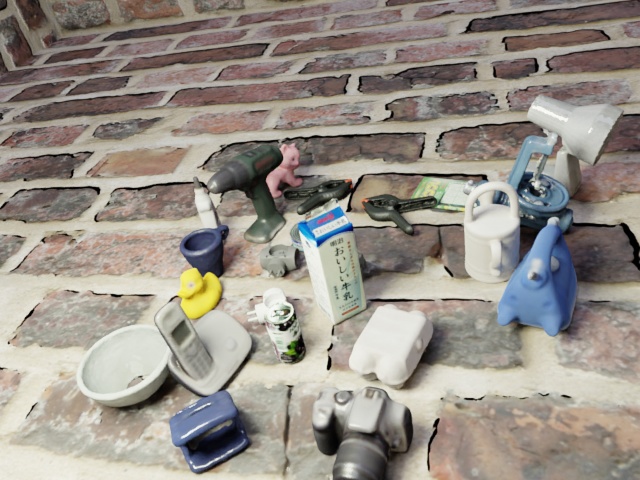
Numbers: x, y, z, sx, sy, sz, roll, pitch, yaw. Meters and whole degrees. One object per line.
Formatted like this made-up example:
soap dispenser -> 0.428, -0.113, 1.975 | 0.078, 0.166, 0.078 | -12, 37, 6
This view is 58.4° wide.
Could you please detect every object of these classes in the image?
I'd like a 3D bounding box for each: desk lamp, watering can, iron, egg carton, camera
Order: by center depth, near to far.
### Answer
camera -> 0.048, 0.281, 0.805 | 0.142, 0.101, 0.137 | 4, 40, 21
egg carton -> 0.120, 0.174, 0.949 | 0.107, 0.069, 0.150 | 11, 43, 28
iron -> 0.386, 0.039, 0.988 | 0.118, 0.142, 0.259 | 10, 42, 28
watering can -> 0.312, -0.028, 1.054 | 0.101, 0.194, 0.172 | -18, 37, -7
desk lamp -> 0.510, -0.194, 1.197 | 0.202, 0.214, 0.118 | 20, 47, 36

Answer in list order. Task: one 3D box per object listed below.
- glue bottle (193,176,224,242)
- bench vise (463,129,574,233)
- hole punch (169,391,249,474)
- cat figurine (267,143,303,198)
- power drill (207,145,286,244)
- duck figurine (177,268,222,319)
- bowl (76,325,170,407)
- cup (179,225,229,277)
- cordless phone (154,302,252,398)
glue bottle -> -0.256, -0.068, 1.292 | 0.037, 0.173, 0.078 | -17, 37, -5
bench vise -> 0.385, -0.106, 1.113 | 0.207, 0.220, 0.121 | -4, 38, 12
hole punch -> -0.178, 0.282, 0.879 | 0.109, 0.091, 0.100 | -25, 38, -16
cat figurine -> -0.095, -0.188, 1.448 | 0.128, 0.118, 0.067 | -33, 41, -25
power drill -> -0.149, -0.101, 1.274 | 0.075, 0.209, 0.230 | 10, 42, 28
duck figurine -> -0.247, 0.095, 1.149 | 0.077, 0.086, 0.105 | 10, 42, 28
bowl -> -0.330, 0.231, 1.004 | 0.167, 0.075, 0.167 | -8, 37, 6
cup -> -0.233, 0.029, 1.224 | 0.091, 0.095, 0.118 | 22, 49, 38
cordless phone -> -0.200, 0.158, 0.968 | 0.093, 0.185, 0.148 | 10, 42, 28
